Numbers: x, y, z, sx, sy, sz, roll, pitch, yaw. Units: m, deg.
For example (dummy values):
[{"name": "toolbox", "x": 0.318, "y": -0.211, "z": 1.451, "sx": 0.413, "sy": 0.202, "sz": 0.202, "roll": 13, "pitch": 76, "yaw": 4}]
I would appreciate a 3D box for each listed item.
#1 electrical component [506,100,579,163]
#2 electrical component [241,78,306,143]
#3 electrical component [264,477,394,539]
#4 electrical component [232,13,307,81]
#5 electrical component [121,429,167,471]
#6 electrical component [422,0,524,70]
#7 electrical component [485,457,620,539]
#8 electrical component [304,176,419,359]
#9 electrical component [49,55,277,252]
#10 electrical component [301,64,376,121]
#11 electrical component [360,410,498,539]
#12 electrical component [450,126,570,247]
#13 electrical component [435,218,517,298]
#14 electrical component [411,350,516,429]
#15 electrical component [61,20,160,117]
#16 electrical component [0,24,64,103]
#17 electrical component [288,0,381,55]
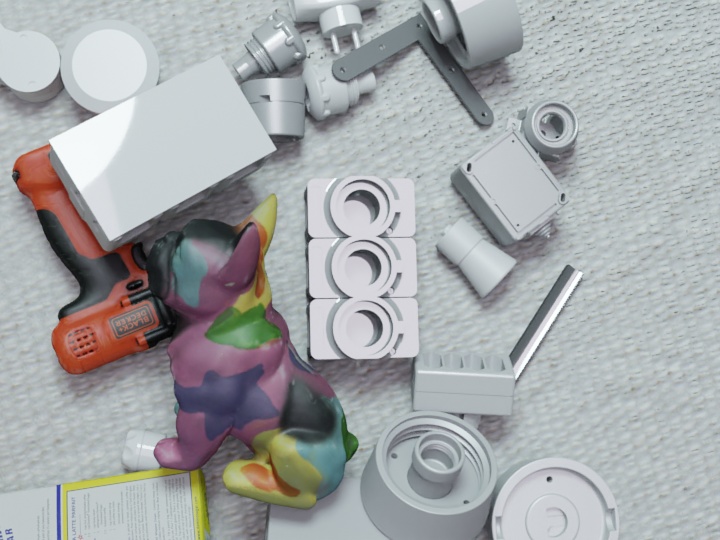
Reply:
[{"name": "electrical component", "x": 0.163, "y": -0.122, "z": 0.943, "sx": 0.066, "sy": 0.055, "sz": 0.048, "roll": 14, "pitch": 83, "yaw": -5}, {"name": "electrical component", "x": -0.073, "y": -0.135, "z": 0.919, "sx": 0.055, "sy": 0.055, "sz": 0.047, "roll": -2, "pitch": 89, "yaw": -7}, {"name": "electrical component", "x": -0.002, "y": 0.224, "z": 0.875, "sx": 0.150, "sy": 0.061, "sz": 0.089, "roll": 7, "pitch": 45, "yaw": -6}, {"name": "electrical component", "x": -0.080, "y": -0.188, "z": 0.928, "sx": 0.062, "sy": 0.048, "sz": 0.048, "roll": -36, "pitch": 90, "yaw": -1}, {"name": "electrical component", "x": -0.165, "y": 0.153, "z": 0.892, "sx": 0.061, "sy": 0.035, "sz": 0.035, "roll": 12, "pitch": 84, "yaw": -8}, {"name": "electrical component", "x": 0.088, "y": -0.224, "z": 0.921, "sx": 0.060, "sy": 0.108, "sz": 0.108, "roll": -25, "pitch": 88, "yaw": -2}, {"name": "electrical component", "x": 0.158, "y": 0.210, "z": 0.910, "sx": 0.108, "sy": 0.060, "sz": 0.108, "roll": 1, "pitch": 85, "yaw": -6}, {"name": "electrical component", "x": 0.000, "y": 0.000, "z": 0.911, "sx": 0.089, "sy": 0.062, "sz": 0.150, "roll": -1, "pitch": 85, "yaw": -7}, {"name": "electrical component", "x": -0.157, "y": -0.091, "z": 0.851, "sx": 0.150, "sy": 0.062, "sz": 0.089, "roll": -31, "pitch": 91, "yaw": -19}, {"name": "electrical component", "x": -0.018, "y": -0.158, "z": 0.932, "sx": 0.062, "sy": 0.048, "sz": 0.048, "roll": -14, "pitch": 87, "yaw": -14}, {"name": "electrical component", "x": 0.058, "y": 0.162, "z": 0.861, "sx": 0.108, "sy": 0.060, "sz": 0.108, "roll": 6, "pitch": 45, "yaw": -6}, {"name": "electrical component", "x": 0.132, "y": -0.065, "z": 0.932, "sx": 0.062, "sy": 0.061, "sz": 0.096, "roll": -37, "pitch": 90, "yaw": -8}, {"name": "electrical component", "x": 0.098, "y": -0.013, "z": 0.934, "sx": 0.065, "sy": 0.044, "sz": 0.044, "roll": 43, "pitch": 82, "yaw": 3}, {"name": "electrical component", "x": 0.085, "y": 0.113, "z": 0.917, "sx": 0.083, "sy": 0.047, "sz": 0.075, "roll": 3, "pitch": 108, "yaw": -1}, {"name": "electrical component", "x": -0.208, "y": -0.166, "z": 0.907, "sx": 0.080, "sy": 0.051, "sz": 0.080, "roll": 1, "pitch": 85, "yaw": -7}, {"name": "electrical component", "x": -0.315, "y": -0.186, "z": 0.885, "sx": 0.138, "sy": 0.074, "sz": 0.052, "roll": 19, "pitch": 83, "yaw": -5}, {"name": "electrical component", "x": -0.020, "y": -0.228, "z": 0.938, "sx": 0.077, "sy": 0.043, "sz": 0.079, "roll": -13, "pitch": 87, "yaw": -8}]
